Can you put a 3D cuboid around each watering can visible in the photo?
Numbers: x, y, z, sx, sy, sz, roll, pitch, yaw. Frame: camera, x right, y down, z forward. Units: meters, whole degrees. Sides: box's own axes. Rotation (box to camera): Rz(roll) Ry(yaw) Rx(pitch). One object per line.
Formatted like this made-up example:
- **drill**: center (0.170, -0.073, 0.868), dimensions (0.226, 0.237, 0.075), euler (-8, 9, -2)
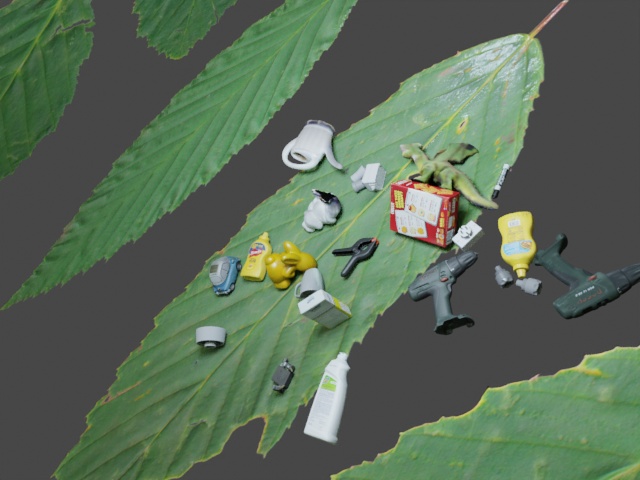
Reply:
- **watering can**: center (-0.006, -0.372, 2.060), dimensions (0.349, 0.102, 0.227), euler (12, 69, 40)

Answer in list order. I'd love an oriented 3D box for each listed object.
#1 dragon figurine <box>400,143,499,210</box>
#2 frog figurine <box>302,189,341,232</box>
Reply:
- **dragon figurine**: center (0.430, -0.235, 1.685), dimensions (0.413, 0.120, 0.246), euler (22, 67, 33)
- **frog figurine**: center (0.006, -0.095, 1.897), dimensions (0.139, 0.123, 0.156), euler (34, 120, 35)
